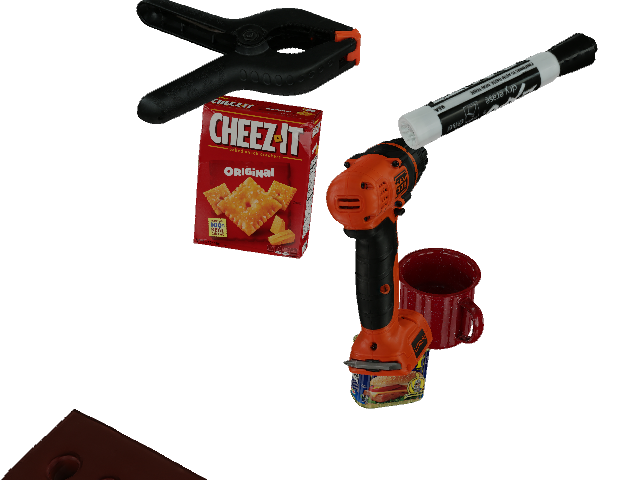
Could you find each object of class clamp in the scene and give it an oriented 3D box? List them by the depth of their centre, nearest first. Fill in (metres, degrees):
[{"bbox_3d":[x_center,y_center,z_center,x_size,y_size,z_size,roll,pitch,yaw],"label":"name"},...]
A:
[{"bbox_3d":[-0.059,-0.146,0.793,0.171,0.120,0.039,-10,-30,-11],"label":"clamp"}]

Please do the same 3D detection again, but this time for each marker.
[{"bbox_3d":[0.096,-0.080,0.563,0.121,0.020,0.020,-27,8,-17],"label":"marker"}]

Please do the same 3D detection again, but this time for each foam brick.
[{"bbox_3d":[-0.085,0.117,0.435,0.078,0.051,0.052,21,45,25],"label":"foam brick"}]

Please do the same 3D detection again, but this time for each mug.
[{"bbox_3d":[0.137,0.072,1.186,0.093,0.081,0.117,-25,41,-31],"label":"mug"}]

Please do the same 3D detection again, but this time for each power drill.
[{"bbox_3d":[0.059,0.010,0.927,0.057,0.188,0.184,-1,16,23],"label":"power drill"}]

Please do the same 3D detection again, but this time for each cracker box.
[{"bbox_3d":[-0.092,-0.090,1.543,0.164,0.214,0.072,9,21,7],"label":"cracker box"}]

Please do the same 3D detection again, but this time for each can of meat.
[{"bbox_3d":[0.091,0.169,1.403,0.102,0.084,0.057,-4,25,-20],"label":"can of meat"}]
